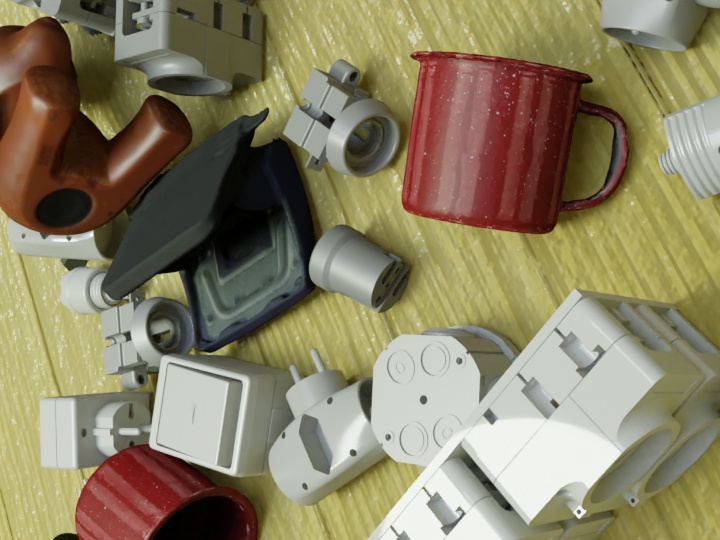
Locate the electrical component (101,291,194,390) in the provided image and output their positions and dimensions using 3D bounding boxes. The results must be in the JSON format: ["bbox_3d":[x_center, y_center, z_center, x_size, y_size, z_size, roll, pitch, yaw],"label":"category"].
[{"bbox_3d":[-0.144,0.045,0.731,0.055,0.048,0.066,-18,74,43],"label":"electrical component"}]

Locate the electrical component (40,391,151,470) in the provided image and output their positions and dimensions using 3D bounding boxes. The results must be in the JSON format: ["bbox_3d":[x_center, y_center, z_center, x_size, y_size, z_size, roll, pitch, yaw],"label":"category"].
[{"bbox_3d":[-0.166,0.107,0.726,0.077,0.066,0.047,-6,85,38],"label":"electrical component"}]

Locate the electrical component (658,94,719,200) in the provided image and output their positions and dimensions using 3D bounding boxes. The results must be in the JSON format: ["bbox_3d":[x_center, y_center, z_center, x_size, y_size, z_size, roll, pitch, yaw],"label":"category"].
[{"bbox_3d":[0.176,-0.062,0.492,0.081,0.043,0.043,-21,73,35],"label":"electrical component"}]

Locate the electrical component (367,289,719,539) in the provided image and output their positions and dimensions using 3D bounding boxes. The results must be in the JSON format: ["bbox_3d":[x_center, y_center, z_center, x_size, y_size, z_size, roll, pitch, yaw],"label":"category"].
[{"bbox_3d":[0.087,0.102,0.504,0.060,0.105,0.186,49,114,31],"label":"electrical component"}]

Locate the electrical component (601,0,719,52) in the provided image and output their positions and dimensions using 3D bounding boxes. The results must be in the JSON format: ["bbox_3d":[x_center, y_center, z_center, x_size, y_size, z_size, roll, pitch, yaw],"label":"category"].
[{"bbox_3d":[0.162,-0.145,0.511,0.079,0.044,0.077,20,98,37],"label":"electrical component"}]

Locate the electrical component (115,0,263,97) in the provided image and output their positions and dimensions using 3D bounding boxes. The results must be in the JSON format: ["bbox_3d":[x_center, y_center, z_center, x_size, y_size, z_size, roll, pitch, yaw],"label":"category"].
[{"bbox_3d":[-0.109,-0.146,0.695,0.050,0.089,0.055,-4,83,38],"label":"electrical component"}]

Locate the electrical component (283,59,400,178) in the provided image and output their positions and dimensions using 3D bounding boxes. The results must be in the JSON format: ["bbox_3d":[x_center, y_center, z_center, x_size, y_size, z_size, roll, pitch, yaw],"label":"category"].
[{"bbox_3d":[-0.009,-0.085,0.639,0.055,0.048,0.066,40,110,42],"label":"electrical component"}]

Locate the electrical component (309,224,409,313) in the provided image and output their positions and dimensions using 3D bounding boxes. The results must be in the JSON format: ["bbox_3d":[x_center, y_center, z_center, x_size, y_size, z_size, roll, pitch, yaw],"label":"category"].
[{"bbox_3d":[0.000,0.000,0.626,0.046,0.040,0.040,28,102,31],"label":"electrical component"}]

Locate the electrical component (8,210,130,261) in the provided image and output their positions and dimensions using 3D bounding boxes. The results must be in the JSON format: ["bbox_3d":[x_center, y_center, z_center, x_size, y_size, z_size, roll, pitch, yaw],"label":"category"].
[{"bbox_3d":[-0.207,-0.046,0.787,0.077,0.043,0.079,3,66,24],"label":"electrical component"}]

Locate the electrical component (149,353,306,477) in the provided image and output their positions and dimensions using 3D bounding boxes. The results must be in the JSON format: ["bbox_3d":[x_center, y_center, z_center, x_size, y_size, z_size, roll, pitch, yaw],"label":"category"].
[{"bbox_3d":[-0.090,0.088,0.673,0.096,0.061,0.061,9,91,38],"label":"electrical component"}]

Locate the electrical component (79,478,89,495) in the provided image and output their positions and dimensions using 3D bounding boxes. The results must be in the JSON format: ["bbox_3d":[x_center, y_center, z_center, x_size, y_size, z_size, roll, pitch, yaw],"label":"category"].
[{"bbox_3d":[-0.162,0.154,0.732,0.040,0.046,0.040,-5,82,38],"label":"electrical component"}]

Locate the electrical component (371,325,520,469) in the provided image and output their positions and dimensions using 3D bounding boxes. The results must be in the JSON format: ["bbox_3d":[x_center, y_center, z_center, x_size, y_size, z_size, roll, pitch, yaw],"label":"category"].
[{"bbox_3d":[0.048,0.069,0.573,0.080,0.051,0.080,-5,82,38],"label":"electrical component"}]

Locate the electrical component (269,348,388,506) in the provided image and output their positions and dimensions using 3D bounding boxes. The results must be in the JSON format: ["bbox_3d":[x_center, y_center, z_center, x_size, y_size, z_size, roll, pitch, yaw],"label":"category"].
[{"bbox_3d":[-0.019,0.085,0.629,0.077,0.043,0.079,-39,63,28],"label":"electrical component"}]

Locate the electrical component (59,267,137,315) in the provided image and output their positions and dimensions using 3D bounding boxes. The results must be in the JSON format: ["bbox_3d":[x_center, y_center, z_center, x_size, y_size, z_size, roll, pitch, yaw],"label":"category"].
[{"bbox_3d":[-0.186,0.015,0.773,0.061,0.035,0.035,-1,85,35],"label":"electrical component"}]

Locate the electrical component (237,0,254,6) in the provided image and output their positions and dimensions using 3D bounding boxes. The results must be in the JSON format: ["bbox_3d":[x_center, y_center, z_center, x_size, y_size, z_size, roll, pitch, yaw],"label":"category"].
[{"bbox_3d":[-0.089,-0.234,0.714,0.099,0.048,0.099,-46,60,25],"label":"electrical component"}]

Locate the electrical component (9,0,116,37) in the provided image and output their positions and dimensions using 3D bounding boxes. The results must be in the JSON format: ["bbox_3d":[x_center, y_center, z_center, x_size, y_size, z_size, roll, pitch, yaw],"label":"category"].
[{"bbox_3d":[-0.232,-0.243,0.756,0.186,0.060,0.105,27,102,37],"label":"electrical component"}]

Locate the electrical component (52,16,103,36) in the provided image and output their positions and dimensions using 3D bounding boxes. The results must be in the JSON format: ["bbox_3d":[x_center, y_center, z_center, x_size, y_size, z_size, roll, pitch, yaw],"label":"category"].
[{"bbox_3d":[-0.203,-0.229,0.803,0.100,0.048,0.099,26,101,37],"label":"electrical component"}]
